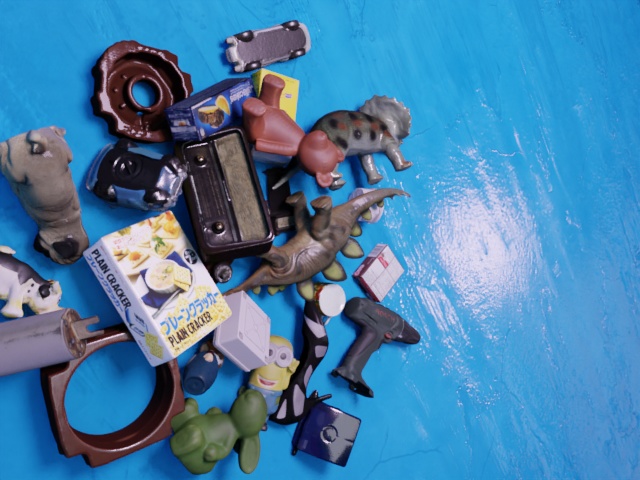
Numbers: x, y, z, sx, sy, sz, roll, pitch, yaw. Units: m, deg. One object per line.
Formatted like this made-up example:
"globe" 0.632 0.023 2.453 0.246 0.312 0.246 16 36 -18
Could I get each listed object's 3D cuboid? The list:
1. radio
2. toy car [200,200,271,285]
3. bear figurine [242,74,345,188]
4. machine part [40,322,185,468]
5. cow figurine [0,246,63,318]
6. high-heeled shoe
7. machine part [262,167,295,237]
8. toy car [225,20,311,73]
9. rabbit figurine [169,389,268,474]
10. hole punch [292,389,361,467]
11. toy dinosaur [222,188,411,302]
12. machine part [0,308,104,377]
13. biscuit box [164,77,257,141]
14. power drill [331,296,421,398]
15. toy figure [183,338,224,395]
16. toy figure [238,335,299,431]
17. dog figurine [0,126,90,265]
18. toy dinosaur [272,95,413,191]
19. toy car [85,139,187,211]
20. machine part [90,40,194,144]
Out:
"radio" -0.172 -0.079 0.948 0.131 0.073 0.229 -14 73 -14
"toy car" -0.167 -0.002 1.006 0.053 0.089 0.202 44 67 -32
"bear figurine" -0.043 -0.192 0.989 0.196 0.131 0.120 28 54 5
"machine part" -0.338 0.245 0.883 0.201 0.087 0.201 -14 97 -36
"cow figurine" -0.455 0.069 0.811 0.167 0.068 0.098 27 68 -34
"high-heeled shoe" -0.055 0.249 1.106 0.145 0.086 0.248 -10 90 -16
"machine part" -0.076 -0.083 1.108 0.084 0.039 0.138 -17 101 -27
"toy car" -0.103 -0.388 1.078 0.202 0.056 0.073 -27 112 -32
"rabbit figurine" -0.164 0.344 0.960 0.170 0.121 0.159 -29 108 -7
"hole punch" 0.015 0.408 1.142 0.115 0.092 0.142 29 77 -29
"toy dinosaur" -0.002 -0.003 1.096 0.471 0.105 0.198 -36 128 -13
"machine part" -0.434 0.153 0.771 0.243 0.079 0.079 -14 99 -4
"biscuit box" -0.188 -0.238 0.965 0.203 0.063 0.059 -50 136 -50
"power drill" 0.127 0.250 1.229 0.232 0.086 0.207 40 71 -28
"toy figure" -0.201 0.217 0.969 0.064 0.154 0.057 -35 102 16
"toy figure" -0.108 0.276 1.056 0.082 0.089 0.180 17 88 -31
"dog figurine" -0.394 -0.058 0.796 0.121 0.172 0.190 -29 100 -22
"toy dinosaur" 0.061 -0.213 1.149 0.405 0.131 0.192 -9 76 -36
"toy car" -0.294 -0.095 0.901 0.102 0.162 0.109 76 28 -69
"machine part" -0.306 -0.250 0.927 0.179 0.056 0.179 -1 91 -38
